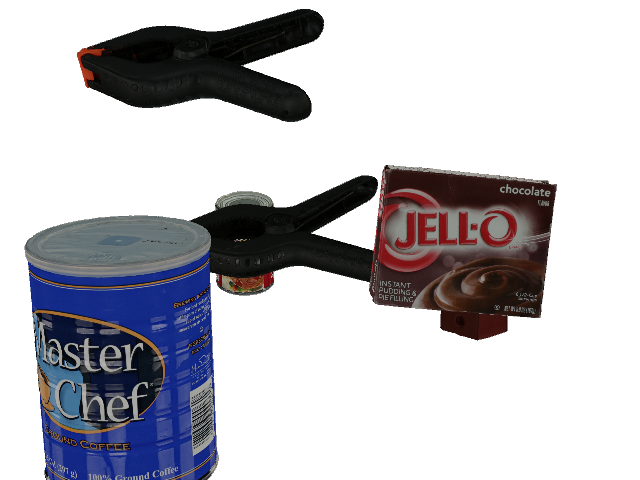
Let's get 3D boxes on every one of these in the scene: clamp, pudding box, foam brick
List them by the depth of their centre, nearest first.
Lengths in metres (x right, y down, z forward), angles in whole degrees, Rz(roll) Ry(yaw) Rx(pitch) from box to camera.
[{"bbox_3d":[0.093,0.000,0.704,0.113,0.090,0.039,5,11,-2],"label":"pudding box"},{"bbox_3d":[-0.077,-0.127,0.737,0.171,0.039,0.120,7,36,11],"label":"clamp"},{"bbox_3d":[-0.031,-0.009,0.932,0.210,0.036,0.164,-2,31,-1],"label":"clamp"},{"bbox_3d":[0.160,0.057,1.107,0.051,0.078,0.053,-14,20,-42],"label":"foam brick"}]

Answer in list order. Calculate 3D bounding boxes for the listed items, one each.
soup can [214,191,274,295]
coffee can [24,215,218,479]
[{"bbox_3d":[-0.087,0.002,1.225,0.068,0.102,0.068,1,26,-1],"label":"soup can"},{"bbox_3d":[-0.112,0.065,0.615,0.103,0.140,0.103,-1,16,0],"label":"coffee can"}]
